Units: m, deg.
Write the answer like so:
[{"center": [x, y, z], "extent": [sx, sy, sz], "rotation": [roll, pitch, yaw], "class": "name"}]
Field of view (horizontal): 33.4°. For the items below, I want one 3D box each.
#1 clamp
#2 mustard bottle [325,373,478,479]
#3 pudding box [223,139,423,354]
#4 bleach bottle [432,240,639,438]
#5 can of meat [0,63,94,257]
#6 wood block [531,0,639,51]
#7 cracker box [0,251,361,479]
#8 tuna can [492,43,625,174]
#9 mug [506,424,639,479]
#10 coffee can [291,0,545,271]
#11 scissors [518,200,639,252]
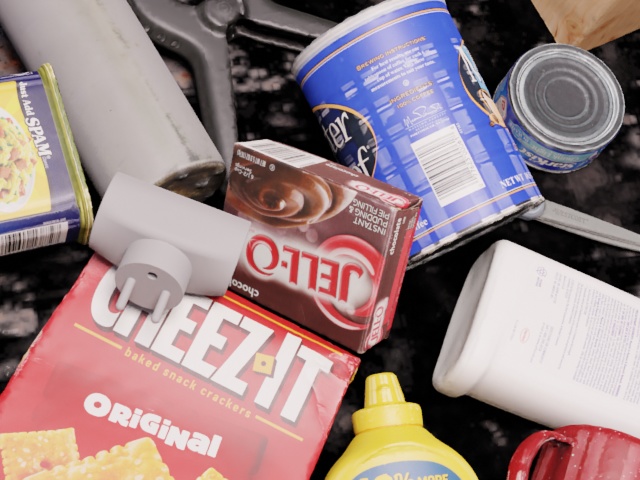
[{"center": [-0.055, -0.146, 0.709], "extent": [0.164, 0.036, 0.210], "rotation": [-34, 83, -23], "class": "clamp"}, {"center": [0.048, 0.169, 0.596], "extent": [0.096, 0.058, 0.191], "rotation": [-6, 70, -5], "class": "mustard bottle"}, {"center": [-0.004, 0.001, 0.613], "extent": [0.114, 0.090, 0.039], "rotation": [25, 25, 29], "class": "pudding box"}, {"center": [0.202, 0.094, 0.655], "extent": [0.250, 0.068, 0.102], "rotation": [24, 67, -4], "class": "bleach bottle"}, {"center": [-0.179, -0.040, 0.586], "extent": [0.083, 0.058, 0.102], "rotation": [-13, 75, -22], "class": "can of meat"}, {"center": [0.216, -0.221, 0.700], "extent": [0.090, 0.206, 0.091], "rotation": [-24, 76, -19], "class": "wood block"}, {"center": [-0.094, 0.123, 0.565], "extent": [0.164, 0.072, 0.213], "rotation": [27, 59, 0], "class": "cracker box"}, {"center": [0.164, -0.091, 0.733], "extent": [0.086, 0.034, 0.086], "rotation": [4, 68, -10], "class": "tuna can"}, {"center": [0.148, 0.152, 0.602], "extent": [0.117, 0.093, 0.081], "rotation": [39, 59, -21], "class": "mug"}, {"center": [0.058, -0.063, 0.643], "extent": [0.102, 0.103, 0.140], "rotation": [-24, 84, -19], "class": "coffee can"}, {"center": [0.131, -0.043, 0.716], "extent": [0.201, 0.016, 0.096], "rotation": [4, 74, -9], "class": "scissors"}]
